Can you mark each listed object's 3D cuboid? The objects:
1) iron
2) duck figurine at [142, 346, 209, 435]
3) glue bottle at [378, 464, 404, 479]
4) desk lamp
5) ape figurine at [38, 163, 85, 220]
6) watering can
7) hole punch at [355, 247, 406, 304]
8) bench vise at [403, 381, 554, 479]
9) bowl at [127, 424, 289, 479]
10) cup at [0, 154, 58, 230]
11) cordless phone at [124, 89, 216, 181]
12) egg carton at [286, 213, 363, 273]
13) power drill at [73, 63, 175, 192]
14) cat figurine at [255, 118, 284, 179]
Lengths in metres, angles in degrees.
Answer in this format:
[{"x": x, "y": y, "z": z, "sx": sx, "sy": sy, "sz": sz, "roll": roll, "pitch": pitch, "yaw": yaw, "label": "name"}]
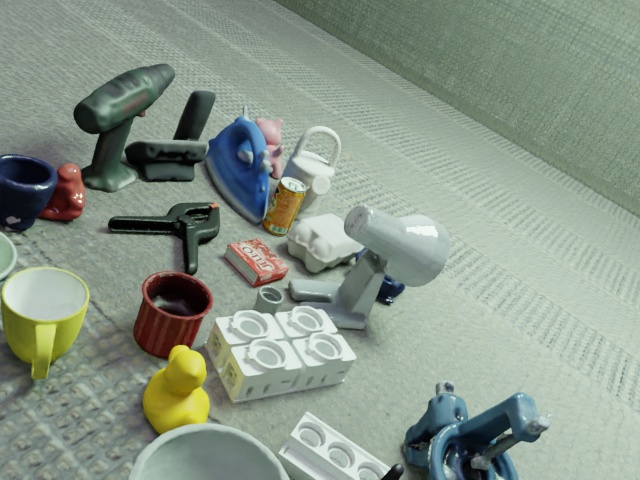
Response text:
[{"x": -0.143, "y": -0.161, "z": 1.167, "sx": 0.119, "sy": 0.141, "sz": 0.257, "roll": 6, "pitch": 35, "yaw": -33, "label": "iron"}, {"x": -0.159, "y": 0.172, "z": 0.668, "sx": 0.078, "sy": 0.086, "sz": 0.104, "roll": 7, "pitch": 34, "yaw": -31, "label": "duck figurine"}, {"x": 0.042, "y": 0.277, "z": 0.568, "sx": 0.078, "sy": 0.173, "sz": 0.037, "roll": 9, "pitch": 33, "yaw": -28, "label": "glue bottle"}, {"x": 0.085, "y": 0.042, "z": 0.945, "sx": 0.204, "sy": 0.213, "sz": 0.117, "roll": 8, "pitch": 34, "yaw": -30, "label": "desk lamp"}, {"x": -0.393, "y": -0.077, "z": 0.880, "sx": 0.077, "sy": 0.092, "sz": 0.076, "roll": 32, "pitch": 29, "yaw": 11, "label": "ape figurine"}, {"x": -0.018, "y": -0.140, "z": 1.180, "sx": 0.101, "sy": 0.194, "sz": 0.172, "roll": -1, "pitch": 39, "yaw": -40, "label": "watering can"}, {"x": 0.127, "y": 0.050, "z": 1.092, "sx": 0.108, "sy": 0.091, "sz": 0.101, "roll": 37, "pitch": 31, "yaw": 19, "label": "hole punch"}, {"x": 0.177, "y": 0.238, "z": 0.692, "sx": 0.122, "sy": 0.219, "sz": 0.207, "roll": 7, "pitch": 34, "yaw": -30, "label": "bench vise"}, {"x": -0.112, "y": 0.269, "z": 0.559, "sx": 0.168, "sy": 0.074, "sz": 0.167, "roll": 20, "pitch": 29, "yaw": -11, "label": "bowl"}, {"x": -0.437, "y": -0.058, "z": 0.810, "sx": 0.091, "sy": 0.095, "sz": 0.118, "roll": 34, "pitch": 30, "yaw": 14, "label": "cup"}, {"x": -0.279, "y": -0.211, "z": 1.093, "sx": 0.148, "sy": 0.185, "sz": 0.094, "roll": -11, "pitch": 46, "yaw": -48, "label": "cordless phone"}, {"x": 0.010, "y": 0.004, "z": 1.096, "sx": 0.107, "sy": 0.069, "sz": 0.151, "roll": 40, "pitch": 32, "yaw": 24, "label": "egg carton"}, {"x": -0.343, "y": -0.198, "z": 0.997, "sx": 0.075, "sy": 0.208, "sz": 0.230, "roll": 28, "pitch": 29, "yaw": 3, "label": "power drill"}, {"x": -0.115, "y": -0.223, "z": 1.316, "sx": 0.067, "sy": 0.117, "sz": 0.127, "roll": 5, "pitch": 35, "yaw": -33, "label": "cat figurine"}]
